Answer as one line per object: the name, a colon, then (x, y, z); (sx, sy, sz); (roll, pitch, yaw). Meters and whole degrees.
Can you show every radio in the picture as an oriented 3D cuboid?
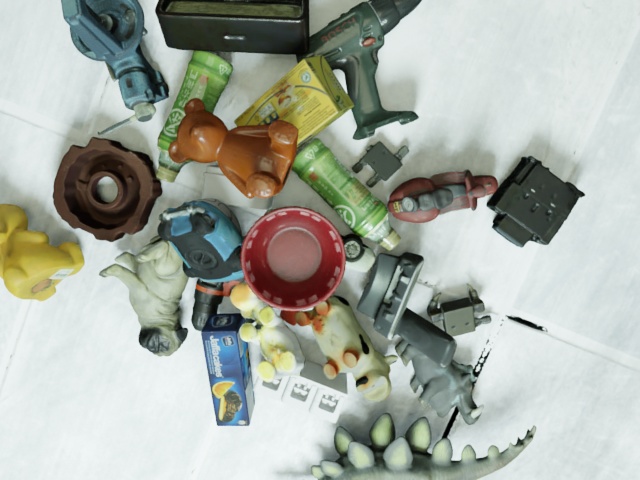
radio: (-0.128, -0.364, 0.845); (0.230, 0.073, 0.131); (4, 62, 1)

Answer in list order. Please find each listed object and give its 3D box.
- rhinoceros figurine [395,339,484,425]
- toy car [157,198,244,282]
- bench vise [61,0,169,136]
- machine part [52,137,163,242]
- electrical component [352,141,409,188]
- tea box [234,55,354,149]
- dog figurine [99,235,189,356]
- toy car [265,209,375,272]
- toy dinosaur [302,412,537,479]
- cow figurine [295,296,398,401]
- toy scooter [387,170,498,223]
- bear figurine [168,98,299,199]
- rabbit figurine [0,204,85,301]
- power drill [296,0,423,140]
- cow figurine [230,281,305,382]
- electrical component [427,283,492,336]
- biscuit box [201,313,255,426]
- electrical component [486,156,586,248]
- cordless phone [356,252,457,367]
rhinoceros figurine: (0.210, 0.237, 0.932); (0.112, 0.073, 0.190); (-31, 94, -2)
toy car: (-0.177, -0.011, 0.849); (0.109, 0.103, 0.161); (-12, 132, 22)
bench vise: (-0.321, -0.297, 0.814); (0.129, 0.240, 0.223); (-9, 80, 6)
machine part: (-0.363, -0.086, 0.921); (0.179, 0.056, 0.179); (0, 97, 3)
electrical component: (0.104, -0.136, 0.915); (0.094, 0.021, 0.063); (-43, 93, 7)
tea box: (-0.043, -0.202, 0.856); (0.170, 0.068, 0.098); (-29, 97, 33)
dog figurine: (-0.255, 0.092, 0.921); (0.172, 0.121, 0.190); (-24, 105, 17)
toy car: (-0.002, -0.003, 0.907); (0.202, 0.073, 0.056); (22, 98, -1)
toy dinosaur: (0.133, 0.404, 0.917); (0.472, 0.105, 0.198); (-11, 104, 5)
cow figurine: (0.055, 0.184, 0.911); (0.085, 0.127, 0.195); (-39, 77, 29)
toy scooter: (0.202, -0.071, 0.862); (0.184, 0.135, 0.075); (-13, 98, 5)
bear figurine: (-0.136, -0.143, 0.805); (0.196, 0.132, 0.120); (25, 88, -1)
rabbit figurine: (-0.517, 0.013, 0.904); (0.122, 0.162, 0.173); (-38, 76, 18)
power drill: (0.091, -0.279, 0.871); (0.232, 0.086, 0.207); (-21, 99, 6)
cow figurine: (-0.080, 0.143, 0.865); (0.068, 0.098, 0.167); (-32, 70, 12)
electrical component: (0.239, 0.123, 0.930); (0.102, 0.045, 0.078); (-19, 124, 7)
biscuit box: (-0.154, 0.222, 0.916); (0.063, 0.059, 0.202); (-1, 114, 5)
electrical component: (0.351, -0.056, 0.898); (0.115, 0.058, 0.134); (34, 96, 0)
cordless phone: (0.157, 0.105, 0.858); (0.088, 0.184, 0.146); (16, 99, -36)
